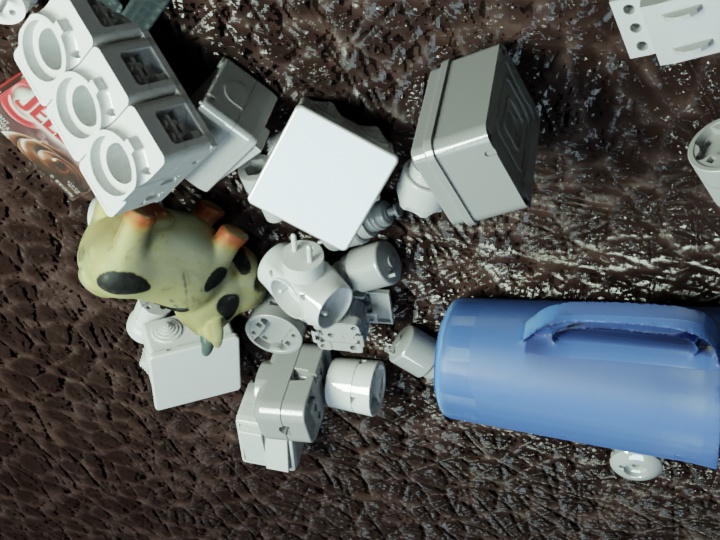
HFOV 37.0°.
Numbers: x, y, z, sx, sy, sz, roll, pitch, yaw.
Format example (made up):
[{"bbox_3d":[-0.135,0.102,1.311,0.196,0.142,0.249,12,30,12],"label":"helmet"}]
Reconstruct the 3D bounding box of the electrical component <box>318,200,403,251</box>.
[{"bbox_3d":[0.000,-0.042,0.904,0.078,0.040,0.040,-14,130,31],"label":"electrical component"}]

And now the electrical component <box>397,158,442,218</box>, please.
[{"bbox_3d":[0.055,-0.075,0.848,0.043,0.043,0.062,18,137,0],"label":"electrical component"}]

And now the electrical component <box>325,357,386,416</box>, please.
[{"bbox_3d":[-0.005,0.114,1.065,0.047,0.055,0.055,7,138,17],"label":"electrical component"}]

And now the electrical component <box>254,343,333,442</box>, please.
[{"bbox_3d":[-0.067,0.119,1.058,0.059,0.095,0.053,3,136,17],"label":"electrical component"}]

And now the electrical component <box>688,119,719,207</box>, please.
[{"bbox_3d":[0.269,-0.075,0.767,0.055,0.055,0.047,-15,133,31],"label":"electrical component"}]

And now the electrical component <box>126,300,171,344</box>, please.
[{"bbox_3d":[-0.208,0.045,1.071,0.040,0.040,0.046,23,133,-7],"label":"electrical component"}]

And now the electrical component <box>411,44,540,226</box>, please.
[{"bbox_3d":[0.084,-0.096,0.763,0.057,0.113,0.078,-15,129,28],"label":"electrical component"}]

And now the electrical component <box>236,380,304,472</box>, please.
[{"bbox_3d":[-0.095,0.165,1.144,0.062,0.061,0.096,9,138,9],"label":"electrical component"}]

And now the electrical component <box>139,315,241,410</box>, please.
[{"bbox_3d":[-0.168,0.085,1.067,0.100,0.048,0.099,-13,141,-16],"label":"electrical component"}]

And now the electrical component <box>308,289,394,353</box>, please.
[{"bbox_3d":[-0.013,0.040,0.980,0.081,0.063,0.042,4,138,14],"label":"electrical component"}]

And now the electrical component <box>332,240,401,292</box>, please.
[{"bbox_3d":[0.000,0.000,0.949,0.078,0.040,0.040,-16,129,35],"label":"electrical component"}]

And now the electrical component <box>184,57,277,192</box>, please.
[{"bbox_3d":[-0.115,-0.109,0.855,0.061,0.061,0.096,35,135,-19],"label":"electrical component"}]

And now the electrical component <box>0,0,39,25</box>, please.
[{"bbox_3d":[-0.256,-0.207,0.784,0.044,0.079,0.077,33,137,-28],"label":"electrical component"}]

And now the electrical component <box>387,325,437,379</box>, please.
[{"bbox_3d":[0.064,0.084,1.018,0.078,0.040,0.040,31,137,-16],"label":"electrical component"}]

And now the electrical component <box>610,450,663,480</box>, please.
[{"bbox_3d":[0.264,0.165,1.020,0.048,0.062,0.048,10,139,9],"label":"electrical component"}]

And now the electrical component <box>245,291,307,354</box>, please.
[{"bbox_3d":[-0.075,0.044,1.017,0.055,0.047,0.055,10,138,9],"label":"electrical component"}]

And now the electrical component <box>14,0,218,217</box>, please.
[{"bbox_3d":[-0.189,-0.127,0.807,0.089,0.062,0.150,-35,84,42],"label":"electrical component"}]

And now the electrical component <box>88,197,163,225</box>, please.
[{"bbox_3d":[-0.210,-0.047,0.967,0.055,0.045,0.045,2,136,18],"label":"electrical component"}]

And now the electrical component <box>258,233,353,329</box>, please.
[{"bbox_3d":[-0.049,0.001,0.930,0.077,0.044,0.079,36,148,29],"label":"electrical component"}]

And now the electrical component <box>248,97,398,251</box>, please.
[{"bbox_3d":[-0.028,-0.077,0.846,0.100,0.048,0.099,27,109,-10],"label":"electrical component"}]
